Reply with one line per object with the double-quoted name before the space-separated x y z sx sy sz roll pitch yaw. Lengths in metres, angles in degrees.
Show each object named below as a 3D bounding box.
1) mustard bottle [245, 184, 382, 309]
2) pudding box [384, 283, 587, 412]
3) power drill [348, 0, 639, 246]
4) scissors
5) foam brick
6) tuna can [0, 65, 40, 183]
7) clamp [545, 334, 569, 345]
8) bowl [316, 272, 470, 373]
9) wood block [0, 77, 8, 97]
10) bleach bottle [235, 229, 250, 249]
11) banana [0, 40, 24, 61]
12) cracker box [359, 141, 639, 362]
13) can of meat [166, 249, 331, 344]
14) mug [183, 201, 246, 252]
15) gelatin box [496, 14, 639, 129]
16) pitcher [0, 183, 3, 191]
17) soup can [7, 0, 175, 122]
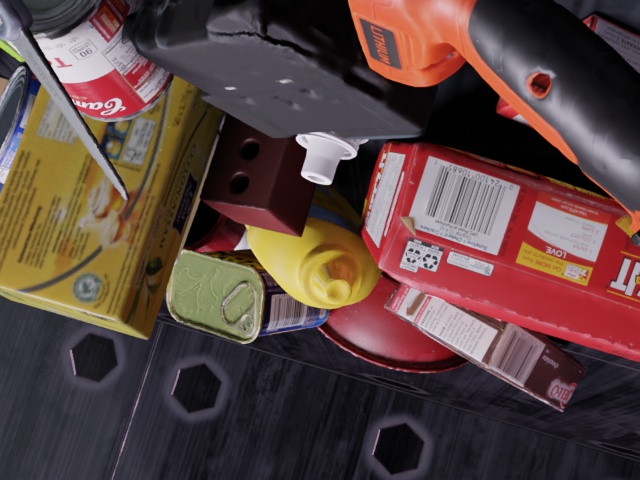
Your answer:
"mustard bottle" -0.005 0.001 0.746 0.096 0.058 0.192 24 -168 -17
"pudding box" 0.108 0.064 0.689 0.090 0.039 0.113 28 175 43
"power drill" 0.098 -0.037 0.394 0.188 0.057 0.184 42 175 15
"scissors" -0.130 -0.108 0.442 0.201 0.016 0.096 50 145 -7
"foam brick" -0.033 -0.049 0.675 0.053 0.078 0.051 11 169 28
"tuna can" -0.215 -0.081 0.772 0.033 0.086 0.086 21 169 -27
"clamp" 0.197 0.040 0.805 0.164 0.036 0.210 1 -171 -19
"bowl" 0.067 0.032 0.859 0.162 0.162 0.055 17 125 1
"wood block" -0.322 -0.038 0.826 0.090 0.206 0.090 21 168 -21
"bleach bottle" 0.039 0.023 0.972 0.250 0.068 0.103 15 168 -5
"banana" -0.216 -0.154 0.521 0.070 0.037 0.197 24 173 29
"cracker box" 0.110 0.001 0.594 0.164 0.072 0.213 18 -175 -2
"can of meat" -0.052 0.039 0.814 0.102 0.057 0.083 13 -169 41
"mug" -0.115 -0.033 0.879 0.117 0.093 0.081 47 180 16
"gelatin box" 0.136 -0.062 0.479 0.089 0.030 0.073 20 167 -15
"pitcher" -0.351 -0.067 0.989 0.242 0.149 0.145 17 154 -16
"soup can" -0.118 -0.109 0.534 0.068 0.068 0.102 14 168 14
